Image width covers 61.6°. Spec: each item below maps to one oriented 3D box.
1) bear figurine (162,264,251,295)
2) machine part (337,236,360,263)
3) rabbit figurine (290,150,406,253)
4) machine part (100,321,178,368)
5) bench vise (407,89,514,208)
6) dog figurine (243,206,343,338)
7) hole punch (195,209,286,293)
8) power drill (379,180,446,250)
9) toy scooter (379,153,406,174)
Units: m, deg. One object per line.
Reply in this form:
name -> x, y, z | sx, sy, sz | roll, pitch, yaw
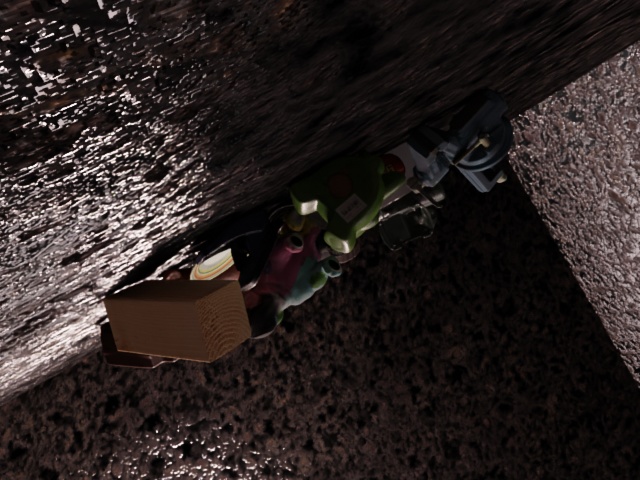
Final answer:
bear figurine -> -0.201, 0.083, 1.011 | 0.196, 0.132, 0.120 | -35, 151, -56
machine part -> -0.002, -0.004, 1.170 | 0.179, 0.055, 0.179 | -6, -151, 3
rabbit figurine -> 0.042, -0.061, 0.799 | 0.159, 0.121, 0.170 | -51, 167, -8
machine part -> -0.374, 0.204, 1.217 | 0.202, 0.087, 0.201 | -4, -165, 25
bench vise -> 0.269, -0.146, 0.975 | 0.240, 0.129, 0.223 | 31, 95, -45
dog figurine -> -0.067, 0.062, 0.888 | 0.219, 0.108, 0.192 | -47, -160, 29
hole punch -> -0.122, 0.007, 0.810 | 0.116, 0.092, 0.142 | -63, -169, -24
power drill -> 0.159, -0.053, 1.135 | 0.232, 0.086, 0.207 | -23, -167, 11
toy scooter -> 0.060, -0.092, 0.962 | 0.184, 0.075, 0.135 | -24, -178, 38
